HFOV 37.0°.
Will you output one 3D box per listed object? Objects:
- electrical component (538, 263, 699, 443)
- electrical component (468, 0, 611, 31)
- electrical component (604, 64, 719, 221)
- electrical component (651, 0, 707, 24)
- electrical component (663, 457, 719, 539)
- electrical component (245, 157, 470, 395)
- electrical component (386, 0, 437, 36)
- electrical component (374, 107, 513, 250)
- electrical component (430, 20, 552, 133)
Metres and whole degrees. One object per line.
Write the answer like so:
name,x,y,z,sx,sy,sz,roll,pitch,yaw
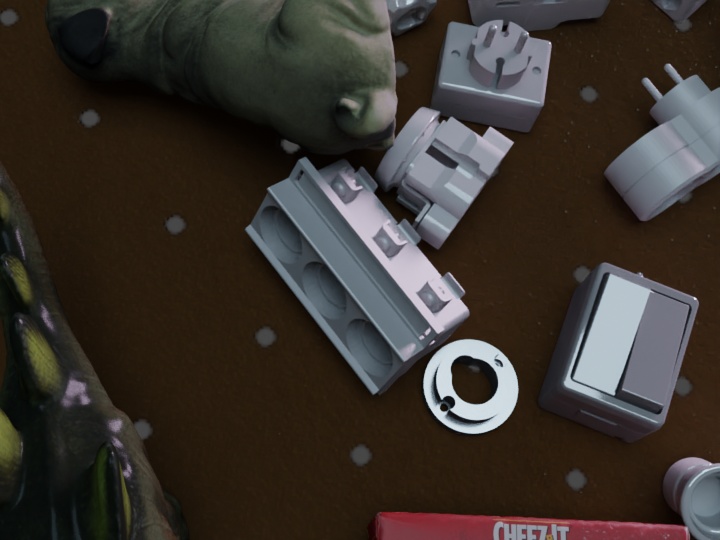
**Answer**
electrical component,0.150,0.041,0.615,0.062,0.061,0.096,22,71,2
electrical component,0.116,-0.191,0.692,0.089,0.055,0.050,-6,72,-7
electrical component,0.207,-0.096,0.671,0.138,0.052,0.073,-32,77,-14
electrical component,0.221,-0.218,0.717,0.077,0.047,0.065,-42,80,-17
electrical component,0.190,0.124,0.588,0.044,0.065,0.044,0,88,2
electrical component,0.000,0.000,0.613,0.063,0.078,0.121,-30,76,-36
electrical component,0.018,-0.185,0.688,0.043,0.043,0.062,-25,75,-13
electrical component,0.046,-0.060,0.642,0.057,0.058,0.078,35,72,4
electrical component,0.083,-0.126,0.657,0.066,0.076,0.047,11,71,-1
